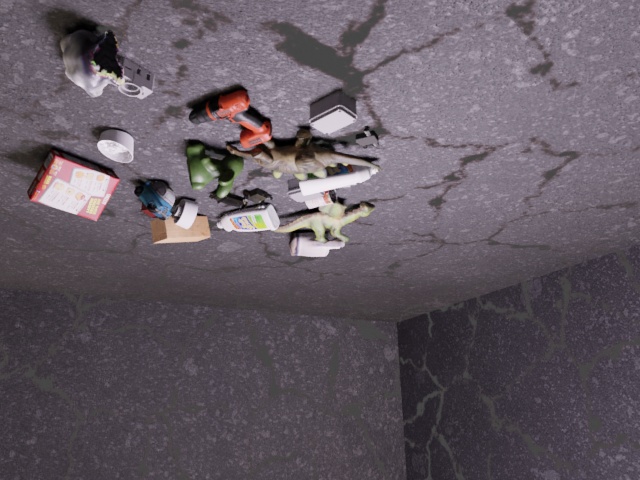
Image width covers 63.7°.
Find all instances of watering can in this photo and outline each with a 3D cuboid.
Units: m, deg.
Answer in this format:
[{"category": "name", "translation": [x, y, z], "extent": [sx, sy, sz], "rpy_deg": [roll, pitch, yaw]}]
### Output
[{"category": "watering can", "translation": [-0.017, 0.017, 2.186], "extent": [0.224, 0.104, 0.346], "rpy_deg": [1, 176, -8]}]

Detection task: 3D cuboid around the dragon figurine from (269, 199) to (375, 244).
[{"category": "dragon figurine", "translation": [0.006, -0.099, 1.971], "extent": [0.410, 0.125, 0.237], "rpy_deg": [0, 142, -6]}]

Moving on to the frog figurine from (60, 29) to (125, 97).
[{"category": "frog figurine", "translation": [-0.521, -0.382, 1.128], "extent": [0.159, 0.125, 0.134], "rpy_deg": [-2, 127, 27]}]
